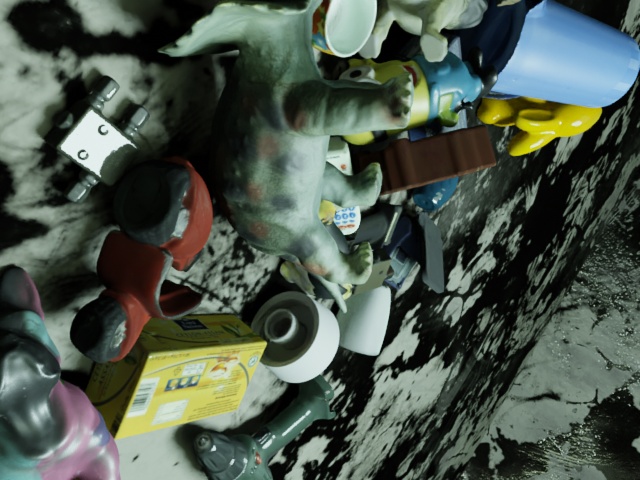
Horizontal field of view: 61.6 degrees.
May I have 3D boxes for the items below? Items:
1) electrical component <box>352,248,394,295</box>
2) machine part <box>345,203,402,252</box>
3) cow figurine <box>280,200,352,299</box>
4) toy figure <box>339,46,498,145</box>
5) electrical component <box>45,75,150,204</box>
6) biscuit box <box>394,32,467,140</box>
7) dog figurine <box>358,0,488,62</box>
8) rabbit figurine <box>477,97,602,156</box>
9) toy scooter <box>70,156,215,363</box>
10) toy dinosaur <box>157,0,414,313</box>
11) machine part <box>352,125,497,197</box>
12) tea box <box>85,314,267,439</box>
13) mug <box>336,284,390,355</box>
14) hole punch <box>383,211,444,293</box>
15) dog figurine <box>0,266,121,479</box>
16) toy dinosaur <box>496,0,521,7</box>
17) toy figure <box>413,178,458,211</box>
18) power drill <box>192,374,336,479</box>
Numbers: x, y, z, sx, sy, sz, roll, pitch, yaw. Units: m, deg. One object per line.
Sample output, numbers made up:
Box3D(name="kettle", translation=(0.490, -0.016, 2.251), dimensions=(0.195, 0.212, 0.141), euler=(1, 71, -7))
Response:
Box3D(name="electrical component", translation=(0.060, 0.044, 0.774), dimensions=(0.102, 0.045, 0.078), euler=(-18, 140, -23))
Box3D(name="machine part", translation=(0.069, -0.014, 0.769), dimensions=(0.139, 0.039, 0.084), euler=(-17, 136, -48))
Box3D(name="cow figurine", translation=(-0.003, -0.002, 0.627), dimensions=(0.068, 0.098, 0.167), euler=(-32, 139, -26))
Box3D(name="toy figure", translation=(0.101, -0.159, 0.600), dimensions=(0.180, 0.082, 0.089), euler=(-14, 127, -9))
Box3D(name="electrical component", translation=(-0.174, -0.074, 0.411), dimensions=(0.094, 0.021, 0.063), euler=(-54, 146, -6))
Box3D(name="biscuit box", translation=(0.155, -0.180, 0.728), dimensions=(0.063, 0.059, 0.202), euler=(-49, 145, -17))
Box3D(name="dog figurine", translation=(0.118, -0.294, 0.573), dimensions=(0.190, 0.121, 0.172), euler=(-51, 153, -38))
Box3D(name="rabbit figurine", translation=(0.354, -0.216, 0.863), dimensions=(0.162, 0.173, 0.121), euler=(-47, 149, -26))
Box3D(name="toy scooter", translation=(-0.140, 0.020, 0.482), dimensions=(0.183, 0.075, 0.135), euler=(-68, 160, 1))
Box3D(name="toy dinosaur", translation=(-0.033, -0.068, 0.471), dimensions=(0.131, 0.192, 0.404), euler=(-78, 178, -51))
Box3D(name="machine part", translation=(0.123, -0.095, 0.656), dimensions=(0.179, 0.179, 0.056), euler=(-17, 95, -46))
Box3D(name="tea box", translation=(-0.147, 0.137, 0.571), dimensions=(0.169, 0.068, 0.098), euler=(12, 107, -57))
Box3D(name="mug", translation=(0.076, 0.117, 0.842), dimensions=(0.109, 0.081, 0.107), euler=(13, 97, -51))
Box3D(name="hole punch", translation=(0.148, 0.023, 0.874), dimensions=(0.142, 0.092, 0.116), euler=(32, 58, -55))
Box3D(name="dog figurine", translation=(-0.241, 0.136, 0.426), dimensions=(0.108, 0.192, 0.219), euler=(-24, 99, -37))
Box3D(name="toy dinosaur", translation=(0.172, -0.337, 0.502), dimensions=(0.105, 0.198, 0.471), euler=(-25, 180, 30))
Box3D(name="toy figure", translation=(0.202, -0.115, 0.846), dimensions=(0.154, 0.058, 0.064), euler=(-53, 153, -19))
Box3D(name="power drill", translation=(-0.071, 0.274, 0.771), dimensions=(0.207, 0.086, 0.231), euler=(-43, 146, -30))
